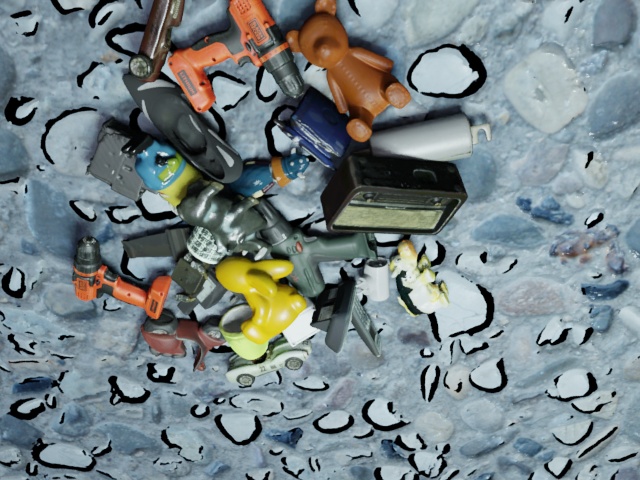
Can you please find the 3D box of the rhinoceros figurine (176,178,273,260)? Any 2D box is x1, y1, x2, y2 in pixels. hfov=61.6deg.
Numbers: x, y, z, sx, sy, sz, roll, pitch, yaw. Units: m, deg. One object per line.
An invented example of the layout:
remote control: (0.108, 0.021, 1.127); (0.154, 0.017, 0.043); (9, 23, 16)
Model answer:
rhinoceros figurine: (-0.155, -0.030, 0.929); (0.190, 0.073, 0.112); (33, 78, -38)

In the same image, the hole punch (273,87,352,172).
hole punch: (-0.001, -0.188, 0.908); (0.142, 0.116, 0.092); (40, 104, -17)

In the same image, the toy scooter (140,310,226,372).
toy scooter: (-0.292, 0.224, 1.154); (0.184, 0.075, 0.135); (7, 119, -7)

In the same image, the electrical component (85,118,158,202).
electrical component: (-0.341, -0.140, 0.973); (0.134, 0.058, 0.114); (26, 117, -11)

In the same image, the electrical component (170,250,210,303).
electrical component: (-0.250, 0.071, 1.037); (0.078, 0.045, 0.102); (40, 109, 9)

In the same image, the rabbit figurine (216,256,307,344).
rabbit figurine: (-0.119, 0.097, 1.013); (0.173, 0.122, 0.162); (44, 141, -12)

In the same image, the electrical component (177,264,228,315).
electrical component: (-0.234, 0.102, 1.087); (0.075, 0.048, 0.119); (44, 112, 9)

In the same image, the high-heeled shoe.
high-heeled shoe: (-0.236, -0.183, 0.897); (0.248, 0.145, 0.086); (32, 114, -16)

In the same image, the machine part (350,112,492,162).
machine part: (0.172, -0.165, 0.930); (0.243, 0.079, 0.079); (-11, 117, 9)

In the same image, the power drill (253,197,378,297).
power drill: (-0.002, -0.003, 1.020); (0.207, 0.086, 0.231); (-18, 117, 7)

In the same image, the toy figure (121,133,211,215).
toy figure: (-0.253, -0.110, 0.925); (0.089, 0.082, 0.180); (-33, 131, 3)

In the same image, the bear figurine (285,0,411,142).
bear figurine: (0.040, -0.274, 0.851); (0.120, 0.132, 0.195); (-36, 117, 22)

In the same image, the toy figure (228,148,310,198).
toy figure: (-0.091, -0.121, 0.973); (0.155, 0.058, 0.064); (-16, 111, 9)

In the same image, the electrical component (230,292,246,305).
electrical component: (-0.166, 0.092, 1.108); (0.063, 0.021, 0.094); (41, 112, -17)

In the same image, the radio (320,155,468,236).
radio: (0.128, -0.073, 0.920); (0.229, 0.073, 0.131); (1, 148, -23)

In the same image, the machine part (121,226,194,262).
machine part: (-0.319, 0.011, 1.063); (0.139, 0.039, 0.084); (-4, 123, 2)

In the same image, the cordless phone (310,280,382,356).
cordless phone: (0.069, 0.187, 1.078); (0.089, 0.147, 0.184); (-25, 113, 23)

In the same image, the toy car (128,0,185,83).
toy car: (-0.247, -0.342, 0.846); (0.053, 0.089, 0.202); (25, 115, -9)

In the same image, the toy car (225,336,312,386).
toy car: (-0.110, 0.256, 1.162); (0.202, 0.073, 0.056); (-22, 116, 13)

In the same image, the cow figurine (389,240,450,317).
cow figurine: (0.181, 0.077, 1.065); (0.098, 0.068, 0.167); (-28, 112, 22)
